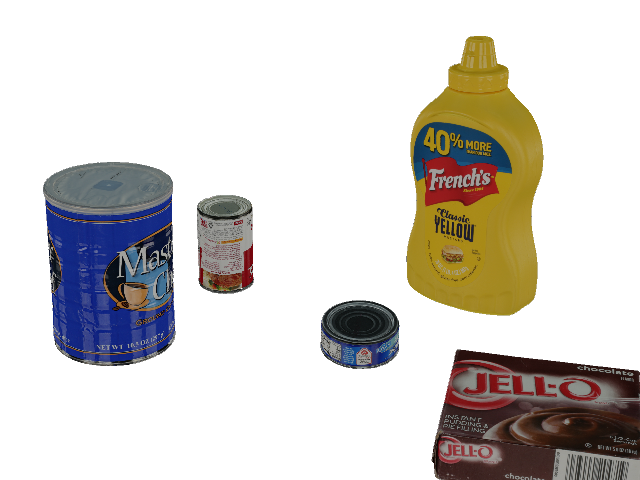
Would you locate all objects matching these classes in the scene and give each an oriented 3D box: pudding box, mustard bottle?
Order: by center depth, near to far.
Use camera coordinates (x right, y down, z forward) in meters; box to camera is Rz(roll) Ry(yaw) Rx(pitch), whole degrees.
[{"bbox_3d":[0.127,0.105,0.615,0.113,0.039,0.090,7,28,11],"label":"pudding box"},{"bbox_3d":[0.109,-0.047,0.753,0.096,0.192,0.058,17,28,38],"label":"mustard bottle"}]

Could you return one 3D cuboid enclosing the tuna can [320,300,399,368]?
[{"bbox_3d":[0.043,0.100,1.153,0.086,0.034,0.086,0,30,0],"label":"tuna can"}]

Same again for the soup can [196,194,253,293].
[{"bbox_3d":[-0.115,0.004,1.290,0.068,0.102,0.068,1,26,-1],"label":"soup can"}]

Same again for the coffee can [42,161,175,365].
[{"bbox_3d":[-0.172,0.018,0.883,0.103,0.140,0.103,2,24,-1],"label":"coffee can"}]
